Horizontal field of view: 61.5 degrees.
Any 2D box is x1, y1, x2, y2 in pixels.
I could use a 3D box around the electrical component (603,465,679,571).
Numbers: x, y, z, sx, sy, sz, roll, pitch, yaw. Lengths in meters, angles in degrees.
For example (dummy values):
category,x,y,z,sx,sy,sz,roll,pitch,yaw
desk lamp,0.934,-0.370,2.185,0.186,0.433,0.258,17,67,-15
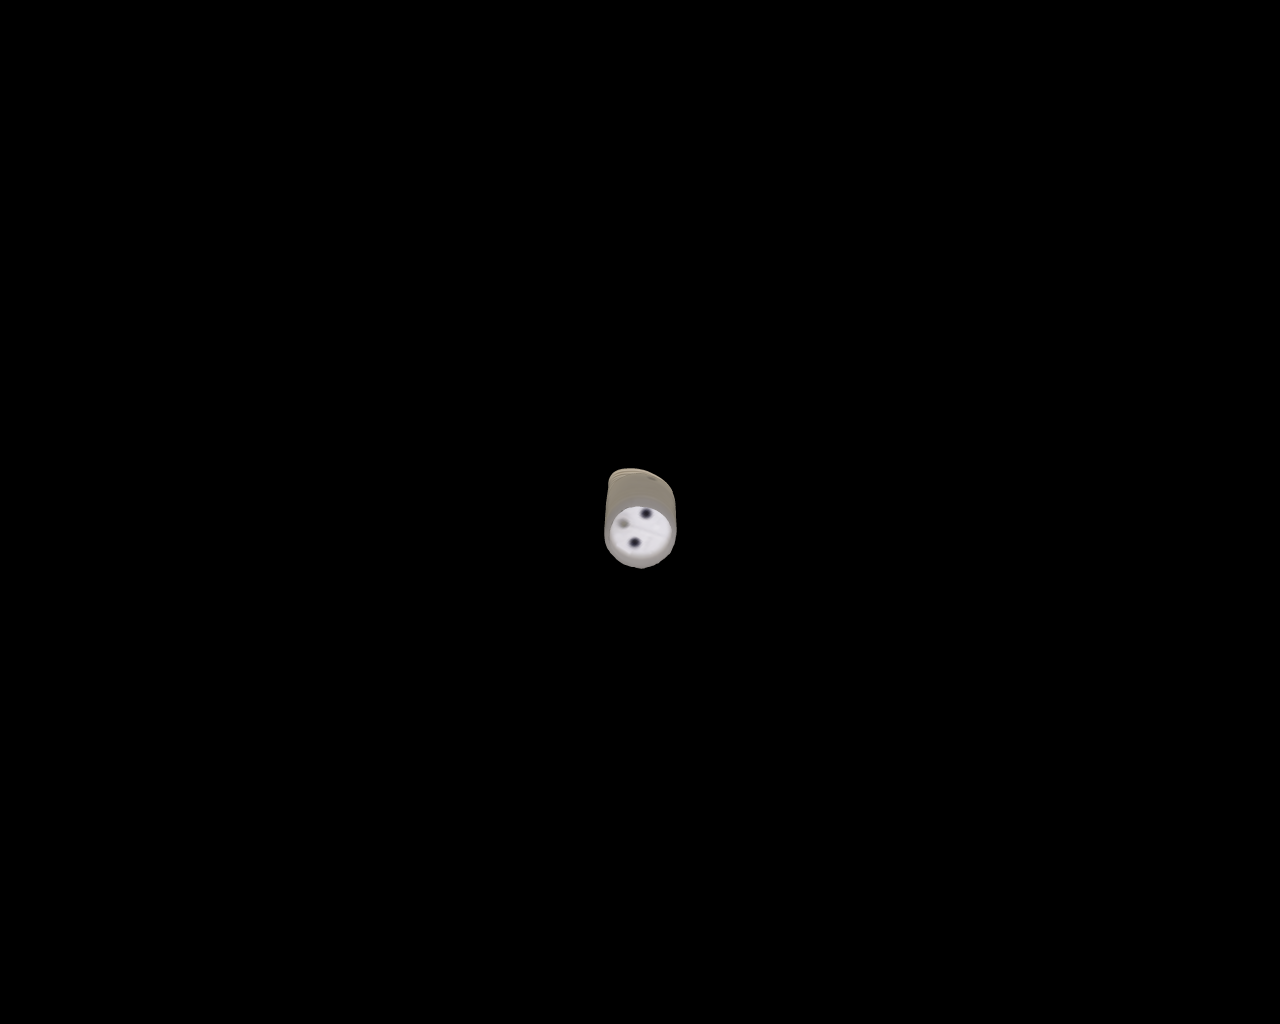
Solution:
category,x,y,z,sx,sy,sz,roll,pitch,yaw
electrical component,0.001,-0.003,0.650,0.043,0.043,0.081,0,25,0
